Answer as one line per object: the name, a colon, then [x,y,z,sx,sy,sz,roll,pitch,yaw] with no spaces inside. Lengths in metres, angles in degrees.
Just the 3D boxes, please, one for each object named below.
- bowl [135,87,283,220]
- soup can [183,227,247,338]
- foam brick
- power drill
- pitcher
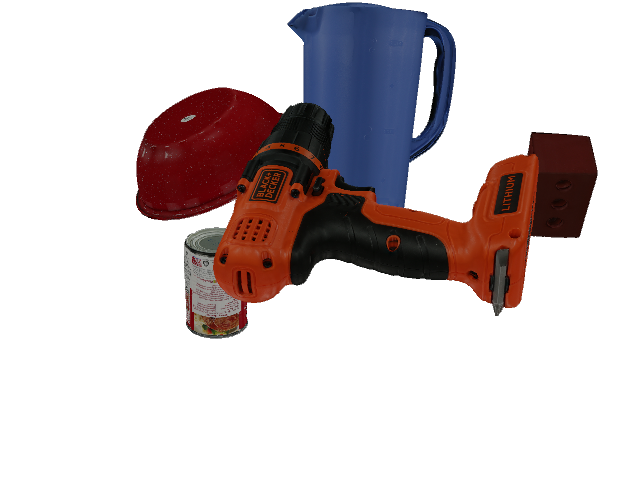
bowl: [-0.104,-0.088,0.946,0.162,0.055,0.162,-20,31,13]
soup can: [-0.113,0.045,1.155,0.068,0.102,0.068,1,25,-1]
foam brick: [0.205,-0.048,0.931,0.053,0.051,0.078,2,-45,1]
power drill: [0.040,-0.024,0.675,0.188,0.057,0.184,5,41,13]
pitcher: [0.052,-0.132,1.153,0.149,0.243,0.144,7,11,25]
